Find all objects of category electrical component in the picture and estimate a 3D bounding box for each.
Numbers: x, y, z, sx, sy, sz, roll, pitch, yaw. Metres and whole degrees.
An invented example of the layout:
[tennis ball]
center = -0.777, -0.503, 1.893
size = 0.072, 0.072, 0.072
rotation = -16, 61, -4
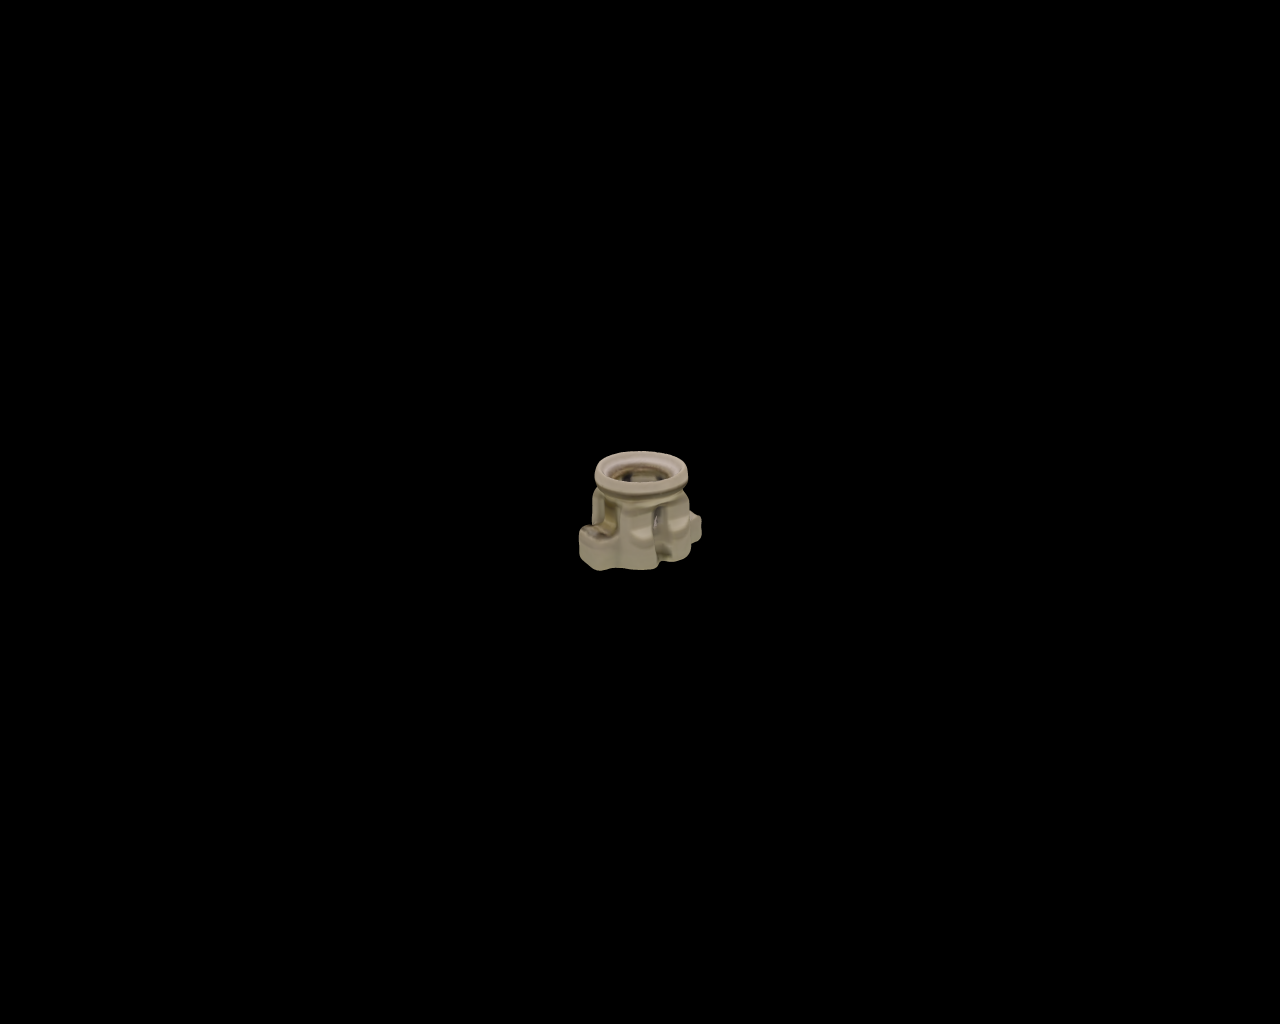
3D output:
[electrical component]
center = 0.001, -0.003, 0.650
size = 0.078, 0.056, 0.058
rotation = -14, 27, -29
